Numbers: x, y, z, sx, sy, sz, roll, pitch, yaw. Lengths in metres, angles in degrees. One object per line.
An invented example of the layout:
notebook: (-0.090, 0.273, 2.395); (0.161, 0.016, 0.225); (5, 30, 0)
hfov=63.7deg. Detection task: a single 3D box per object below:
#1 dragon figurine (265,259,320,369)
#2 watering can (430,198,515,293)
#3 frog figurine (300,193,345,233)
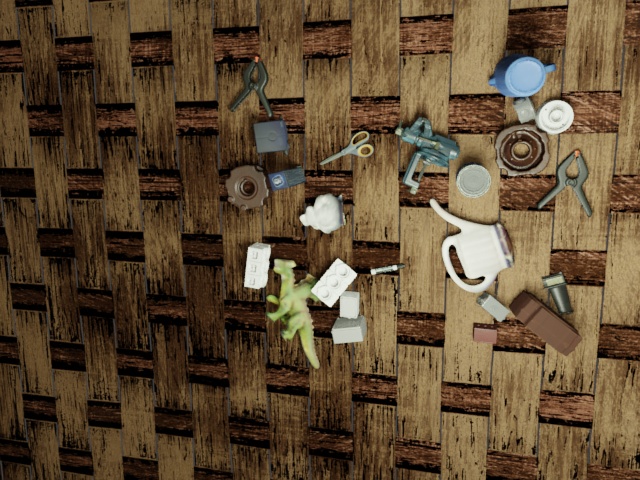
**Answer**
dragon figurine: (-0.052, 0.244, 1.881); (0.241, 0.123, 0.410); (-39, 90, 9)
watering can: (0.505, 0.001, 1.698); (0.223, 0.105, 0.346); (-18, 95, 15)
frog figurine: (0.005, -0.091, 1.800); (0.159, 0.125, 0.135); (-8, 118, 3)
